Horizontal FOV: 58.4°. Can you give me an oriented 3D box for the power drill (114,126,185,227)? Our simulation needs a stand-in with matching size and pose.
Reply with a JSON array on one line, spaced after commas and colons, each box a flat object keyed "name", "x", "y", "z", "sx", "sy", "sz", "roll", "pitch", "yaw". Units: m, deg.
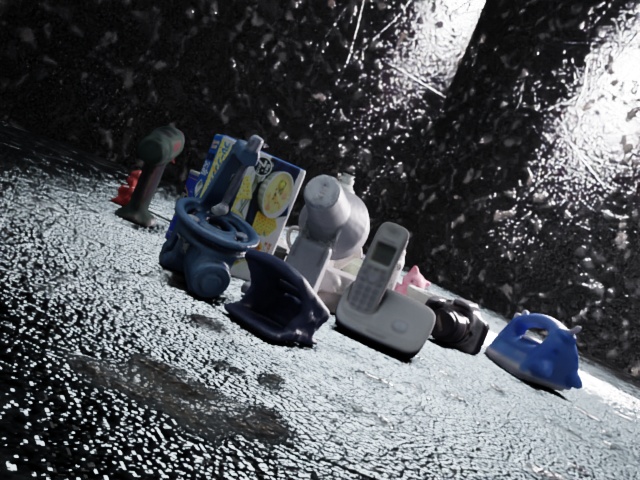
[{"name": "power drill", "x": -0.341, "y": -0.139, "z": 1.174, "sx": 0.076, "sy": 0.208, "sz": 0.229, "roll": 21, "pitch": 3, "yaw": -10}]

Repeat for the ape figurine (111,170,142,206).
[{"name": "ape figurine", "x": -0.424, "y": -0.117, "z": 1.307, "sx": 0.076, "sy": 0.092, "sz": 0.077, "roll": 21, "pitch": 3, "yaw": -20}]

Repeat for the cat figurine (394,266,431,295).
[{"name": "cat figurine", "x": 0.232, "y": 0.121, "z": 1.574, "sx": 0.127, "sy": 0.118, "sz": 0.067, "roll": 23, "pitch": 3, "yaw": 20}]

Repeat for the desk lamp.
[{"name": "desk lamp", "x": -0.008, "y": 0.007, "z": 0.910, "sx": 0.117, "sy": 0.213, "sz": 0.204, "roll": 23, "pitch": 3, "yaw": 15}]

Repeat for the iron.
[{"name": "iron", "x": 0.440, "y": 0.213, "z": 1.196, "sx": 0.119, "sy": 0.141, "sz": 0.257, "roll": 21, "pitch": 3, "yaw": -17}]

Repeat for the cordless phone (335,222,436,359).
[{"name": "cordless phone", "x": 0.117, "y": 0.075, "z": 0.881, "sx": 0.147, "sy": 0.185, "sz": 0.094, "roll": 23, "pitch": 3, "yaw": 12}]

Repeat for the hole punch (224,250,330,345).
[{"name": "hole punch", "x": -0.046, "y": 0.069, "z": 0.700, "sx": 0.108, "sy": 0.091, "sz": 0.101, "roll": 24, "pitch": 4, "yaw": 38}]

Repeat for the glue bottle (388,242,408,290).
[{"name": "glue bottle", "x": 0.190, "y": 0.080, "z": 1.477, "sx": 0.037, "sy": 0.173, "sz": 0.078, "roll": 22, "pitch": 3, "yaw": 1}]

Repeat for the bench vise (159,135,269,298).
[{"name": "bench vise", "x": -0.154, "y": -0.049, "z": 0.790, "sx": 0.206, "sy": 0.220, "sz": 0.122, "roll": 25, "pitch": 4, "yaw": 44}]

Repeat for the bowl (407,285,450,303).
[{"name": "bowl", "x": 0.277, "y": 0.173, "z": 1.388, "sx": 0.167, "sy": 0.075, "sz": 0.167, "roll": 22, "pitch": 3, "yaw": -1}]

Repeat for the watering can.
[{"name": "watering can", "x": 0.012, "y": 0.005, "z": 1.316, "sx": 0.173, "sy": 0.194, "sz": 0.100, "roll": 21, "pitch": 3, "yaw": -21}]

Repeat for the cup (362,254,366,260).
[{"name": "cup", "x": 0.074, "y": 0.073, "z": 1.512, "sx": 0.092, "sy": 0.095, "sz": 0.117, "roll": 21, "pitch": 3, "yaw": -27}]

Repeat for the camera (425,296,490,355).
[{"name": "camera", "x": 0.267, "y": 0.165, "z": 1.194, "sx": 0.142, "sy": 0.101, "sz": 0.137, "roll": 24, "pitch": 3, "yaw": 38}]

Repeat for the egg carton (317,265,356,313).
[{"name": "egg carton", "x": 0.029, "y": 0.093, "z": 1.049, "sx": 0.107, "sy": 0.069, "sz": 0.150, "roll": 22, "pitch": 3, "yaw": -9}]
